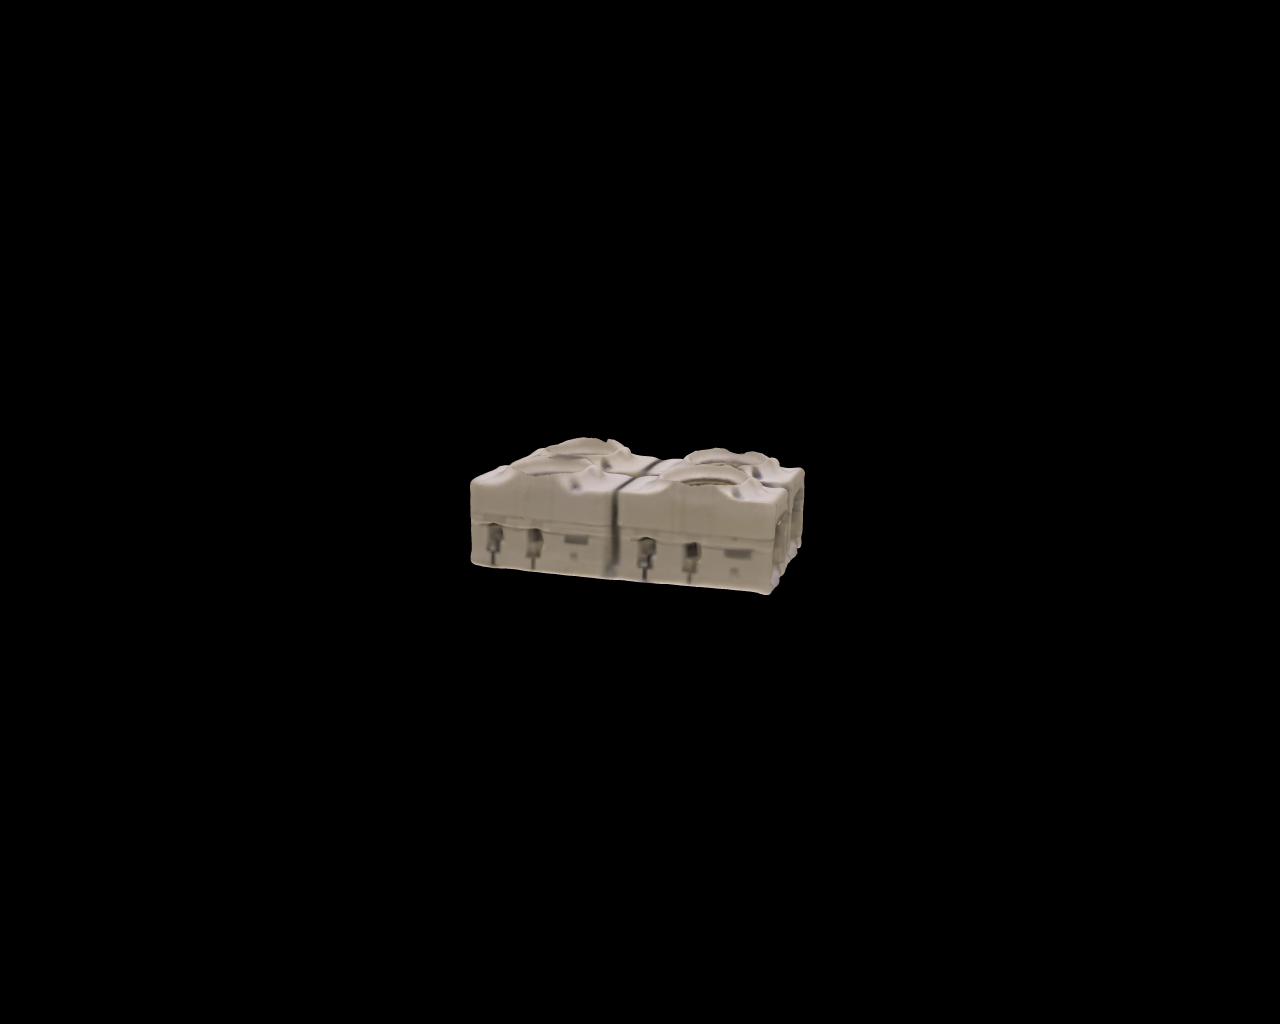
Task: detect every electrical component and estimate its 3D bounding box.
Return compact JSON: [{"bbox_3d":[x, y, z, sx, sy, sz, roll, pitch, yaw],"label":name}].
[{"bbox_3d":[0.001,-0.003,0.650,0.186,0.060,0.105,5,16,18],"label":"electrical component"}]
